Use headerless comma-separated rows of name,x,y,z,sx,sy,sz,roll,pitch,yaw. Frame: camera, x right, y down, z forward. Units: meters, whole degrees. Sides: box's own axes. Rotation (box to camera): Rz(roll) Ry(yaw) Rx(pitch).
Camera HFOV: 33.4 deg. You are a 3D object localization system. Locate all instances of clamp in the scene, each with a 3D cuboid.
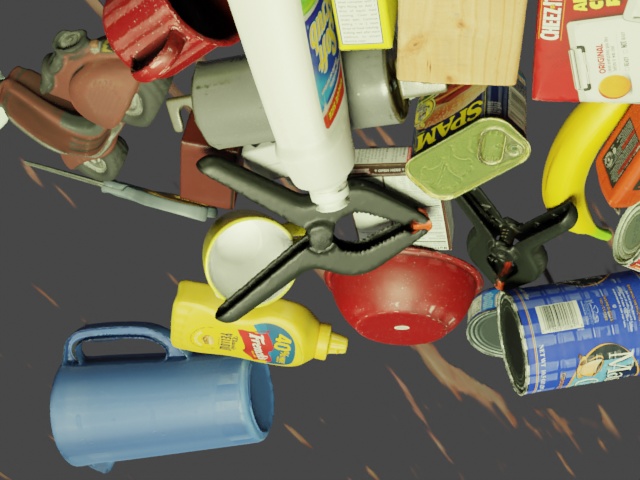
clamp,0.166,-0.007,0.996,0.120,0.039,0.171,29,154,13
clamp,-0.006,0.001,0.956,0.210,0.036,0.165,0,118,-7

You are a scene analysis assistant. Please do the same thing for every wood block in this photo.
wood block,0.102,-0.215,0.737,0.090,0.090,0.206,4,139,7

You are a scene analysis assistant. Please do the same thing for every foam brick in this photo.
foam brick,-0.097,-0.076,0.973,0.051,0.053,0.078,10,139,0

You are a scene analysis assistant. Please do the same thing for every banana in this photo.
banana,0.230,-0.068,0.928,0.069,0.037,0.198,-10,140,-4

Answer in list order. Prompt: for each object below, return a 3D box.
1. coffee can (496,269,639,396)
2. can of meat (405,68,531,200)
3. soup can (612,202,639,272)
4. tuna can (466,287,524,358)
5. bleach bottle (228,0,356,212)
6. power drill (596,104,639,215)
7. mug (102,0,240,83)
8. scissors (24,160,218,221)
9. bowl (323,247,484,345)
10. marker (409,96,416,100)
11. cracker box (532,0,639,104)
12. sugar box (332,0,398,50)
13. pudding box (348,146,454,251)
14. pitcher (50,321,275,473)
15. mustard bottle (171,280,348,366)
coffee can,0.251,0.088,1.025,0.140,0.103,0.103,-9,139,-2
can of meat,0.123,-0.094,0.880,0.057,0.084,0.102,37,133,-28
soup can,0.328,0.008,0.968,0.102,0.068,0.069,20,139,-10
tuna can,0.196,0.086,1.114,0.086,0.033,0.086,6,140,5
bleach bottle,-0.017,-0.140,0.787,0.068,0.102,0.251,-4,120,21
power drill,0.335,-0.072,0.860,0.187,0.057,0.185,9,136,-14
mug,-0.116,-0.167,0.824,0.093,0.117,0.082,34,140,-32
scissors,-0.185,-0.048,1.044,0.202,0.016,0.096,17,-176,28
bowl,0.082,0.064,1.068,0.162,0.055,0.162,4,154,2
marker,0.055,-0.119,0.915,0.121,0.020,0.020,-22,131,32
cracker box,0.264,-0.179,0.761,0.214,0.072,0.164,3,139,10
sugar box,0.026,-0.229,0.735,0.048,0.093,0.176,1,140,10
pudding box,0.075,-0.036,0.994,0.090,0.039,0.113,-2,141,13
pitcher,-0.184,0.181,1.249,0.243,0.145,0.149,-8,149,15
mustard bottle,-0.065,0.098,1.166,0.191,0.058,0.096,10,140,-1
